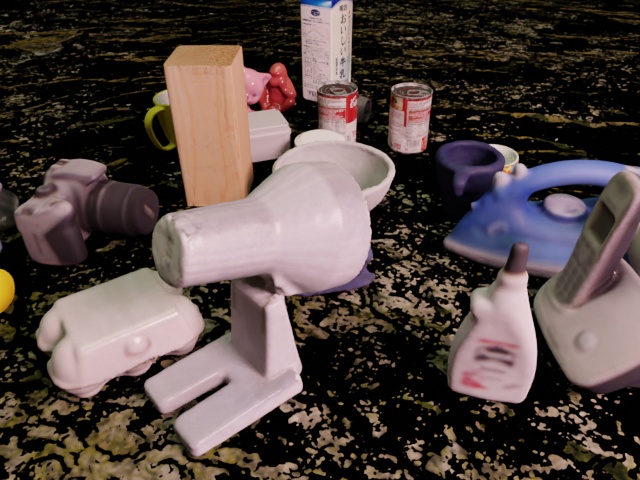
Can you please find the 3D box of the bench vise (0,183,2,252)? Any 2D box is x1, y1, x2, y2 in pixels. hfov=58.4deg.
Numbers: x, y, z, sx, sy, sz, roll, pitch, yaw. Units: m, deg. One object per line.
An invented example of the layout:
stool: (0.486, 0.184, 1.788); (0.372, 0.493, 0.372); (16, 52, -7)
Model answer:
bench vise: (-0.473, -0.042, 0.635); (0.121, 0.220, 0.207); (7, 36, 10)

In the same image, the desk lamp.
desk lamp: (-0.059, 0.048, 0.509); (0.204, 0.214, 0.117); (-28, 43, -33)

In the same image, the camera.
camera: (-0.291, -0.043, 0.738); (0.136, 0.101, 0.143); (7, 36, 11)

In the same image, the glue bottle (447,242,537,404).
glue bottle: (0.160, 0.073, 0.507); (0.078, 0.173, 0.037); (6, 36, 9)

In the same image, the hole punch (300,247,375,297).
hole punch: (0.006, 0.002, 0.679); (0.109, 0.091, 0.101); (-8, 36, -10)

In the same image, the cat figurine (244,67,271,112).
cat figurine: (-0.154, -0.272, 1.046); (0.127, 0.118, 0.067); (7, 36, 10)

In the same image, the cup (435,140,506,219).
cup: (0.196, -0.070, 0.777); (0.091, 0.095, 0.118); (13, 37, 18)

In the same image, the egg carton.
egg carton: (-0.198, 0.091, 0.575); (0.151, 0.069, 0.107); (-23, 41, -28)

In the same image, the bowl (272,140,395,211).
bowl: (0.019, -0.072, 0.799); (0.167, 0.075, 0.167); (0, 35, 0)

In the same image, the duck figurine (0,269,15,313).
duck figurine: (-0.399, 0.045, 0.627); (0.105, 0.086, 0.077); (-14, 37, -18)

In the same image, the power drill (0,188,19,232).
power drill: (-0.464, -0.115, 0.748); (0.076, 0.209, 0.229); (-16, 38, -21)

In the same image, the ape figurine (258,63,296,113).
ape figurine: (-0.081, -0.292, 1.096); (0.077, 0.092, 0.076); (16, 39, 23)

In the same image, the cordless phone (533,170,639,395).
cordless phone: (0.277, 0.040, 0.542); (0.094, 0.185, 0.147); (-3, 35, -3)

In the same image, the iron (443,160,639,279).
iron: (0.286, -0.038, 0.690); (0.258, 0.141, 0.118); (3, 35, 5)

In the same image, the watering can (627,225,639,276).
watering can: (0.384, 0.006, 0.581); (0.172, 0.194, 0.101); (14, 38, 19)
